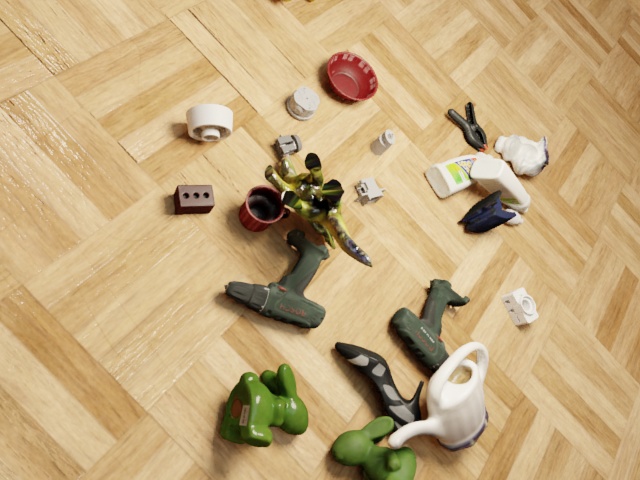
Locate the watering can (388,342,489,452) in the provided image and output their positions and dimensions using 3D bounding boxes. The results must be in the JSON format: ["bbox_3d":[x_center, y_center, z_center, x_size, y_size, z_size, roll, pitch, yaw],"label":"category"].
[{"bbox_3d":[0.275,0.377,1.132,0.353,0.220,0.104,-37,33,-31],"label":"watering can"}]

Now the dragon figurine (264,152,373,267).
[{"bbox_3d":[0.004,-0.058,1.158,0.122,0.417,0.239,-33,-26,-2],"label":"dragon figurine"}]

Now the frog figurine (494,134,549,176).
[{"bbox_3d":[0.638,-0.271,1.645,0.159,0.139,0.121,4,-17,14],"label":"frog figurine"}]
